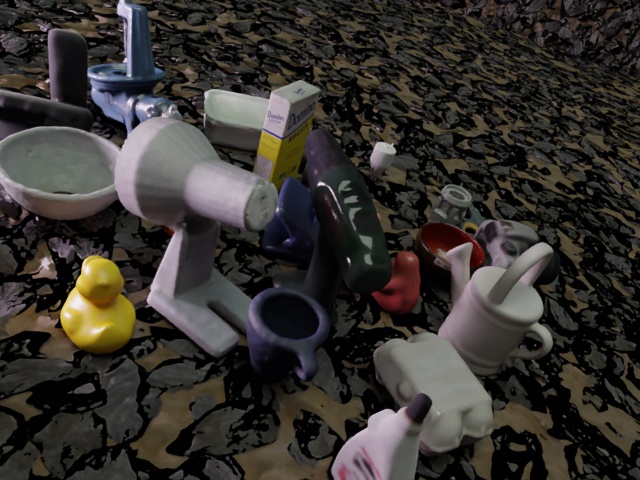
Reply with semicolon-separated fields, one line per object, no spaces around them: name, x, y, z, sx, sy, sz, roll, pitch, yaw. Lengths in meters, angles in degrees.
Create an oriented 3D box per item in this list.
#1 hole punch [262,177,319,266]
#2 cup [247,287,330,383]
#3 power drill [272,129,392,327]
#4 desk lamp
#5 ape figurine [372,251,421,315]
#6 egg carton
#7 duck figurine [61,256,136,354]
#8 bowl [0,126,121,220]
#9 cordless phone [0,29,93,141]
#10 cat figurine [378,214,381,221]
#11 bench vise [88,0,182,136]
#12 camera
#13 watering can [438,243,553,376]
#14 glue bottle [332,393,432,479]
hole punch;-0.023;-0.029;0.846;0.101;0.091;0.108;18;36;-5
cup;-0.039;0.124;0.639;0.092;0.095;0.117;-3;43;-30
power drill;0.007;0.003;0.721;0.076;0.208;0.229;-1;42;-28
desk lamp;-0.136;-0.011;0.663;0.203;0.213;0.118;35;38;18
ape figurine;0.114;0.054;0.808;0.078;0.092;0.076;-2;42;-28
egg carton;0.130;0.178;0.677;0.107;0.069;0.150;-5;44;-32
duck figurine;-0.239;0.064;0.623;0.078;0.086;0.104;-5;43;-31
bowl;-0.340;-0.078;0.763;0.167;0.075;0.167;14;37;-10
cordless phone;-0.404;-0.225;0.826;0.148;0.185;0.094;8;38;-18
cat figurine;0.063;0.009;0.817;0.067;0.118;0.128;25;36;6
bench vise;-0.277;-0.265;0.911;0.207;0.220;0.122;29;37;11
camera;0.326;0.034;0.933;0.137;0.101;0.143;14;37;-9
watering can;0.233;0.076;0.753;0.172;0.194;0.101;31;37;13
glue bottle;0.064;0.196;0.532;0.037;0.173;0.078;-12;48;-37
